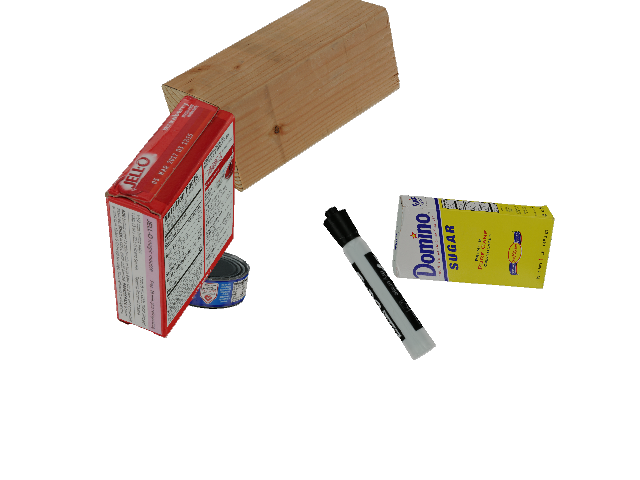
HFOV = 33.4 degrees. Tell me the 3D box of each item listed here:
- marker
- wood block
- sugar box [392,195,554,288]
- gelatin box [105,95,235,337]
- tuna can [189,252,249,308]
[{"bbox_3d":[0.039,0.028,0.743,0.020,0.121,0.020,-32,-11,-7],"label":"marker"},{"bbox_3d":[-0.032,-0.144,1.001,0.205,0.091,0.090,-36,41,-28],"label":"wood block"},{"bbox_3d":[0.175,0.002,1.242,0.176,0.093,0.048,3,22,-2],"label":"sugar box"},{"bbox_3d":[-0.068,-0.011,0.497,0.030,0.089,0.073,20,49,13],"label":"gelatin box"},{"bbox_3d":[-0.115,0.037,1.065,0.086,0.034,0.086,9,17,-3],"label":"tuna can"}]
